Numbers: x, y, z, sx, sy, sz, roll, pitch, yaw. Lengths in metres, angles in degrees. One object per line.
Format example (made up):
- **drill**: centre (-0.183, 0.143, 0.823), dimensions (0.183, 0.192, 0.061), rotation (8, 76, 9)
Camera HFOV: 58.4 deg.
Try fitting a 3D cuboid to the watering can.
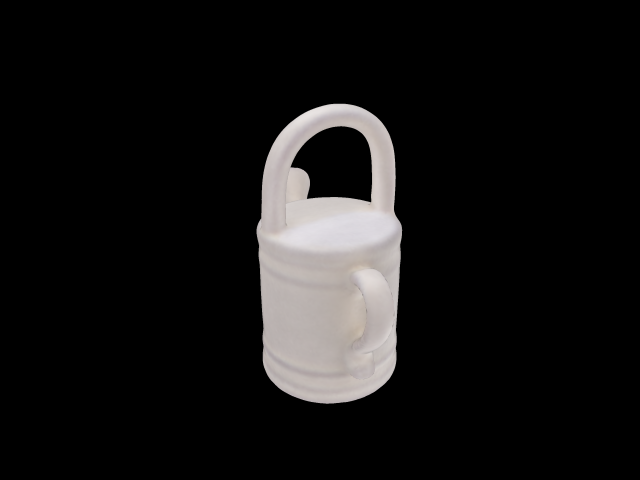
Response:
- **watering can**: centre (0.002, 0.002, 0.399), dimensions (0.101, 0.194, 0.172), rotation (-22, 33, -39)
